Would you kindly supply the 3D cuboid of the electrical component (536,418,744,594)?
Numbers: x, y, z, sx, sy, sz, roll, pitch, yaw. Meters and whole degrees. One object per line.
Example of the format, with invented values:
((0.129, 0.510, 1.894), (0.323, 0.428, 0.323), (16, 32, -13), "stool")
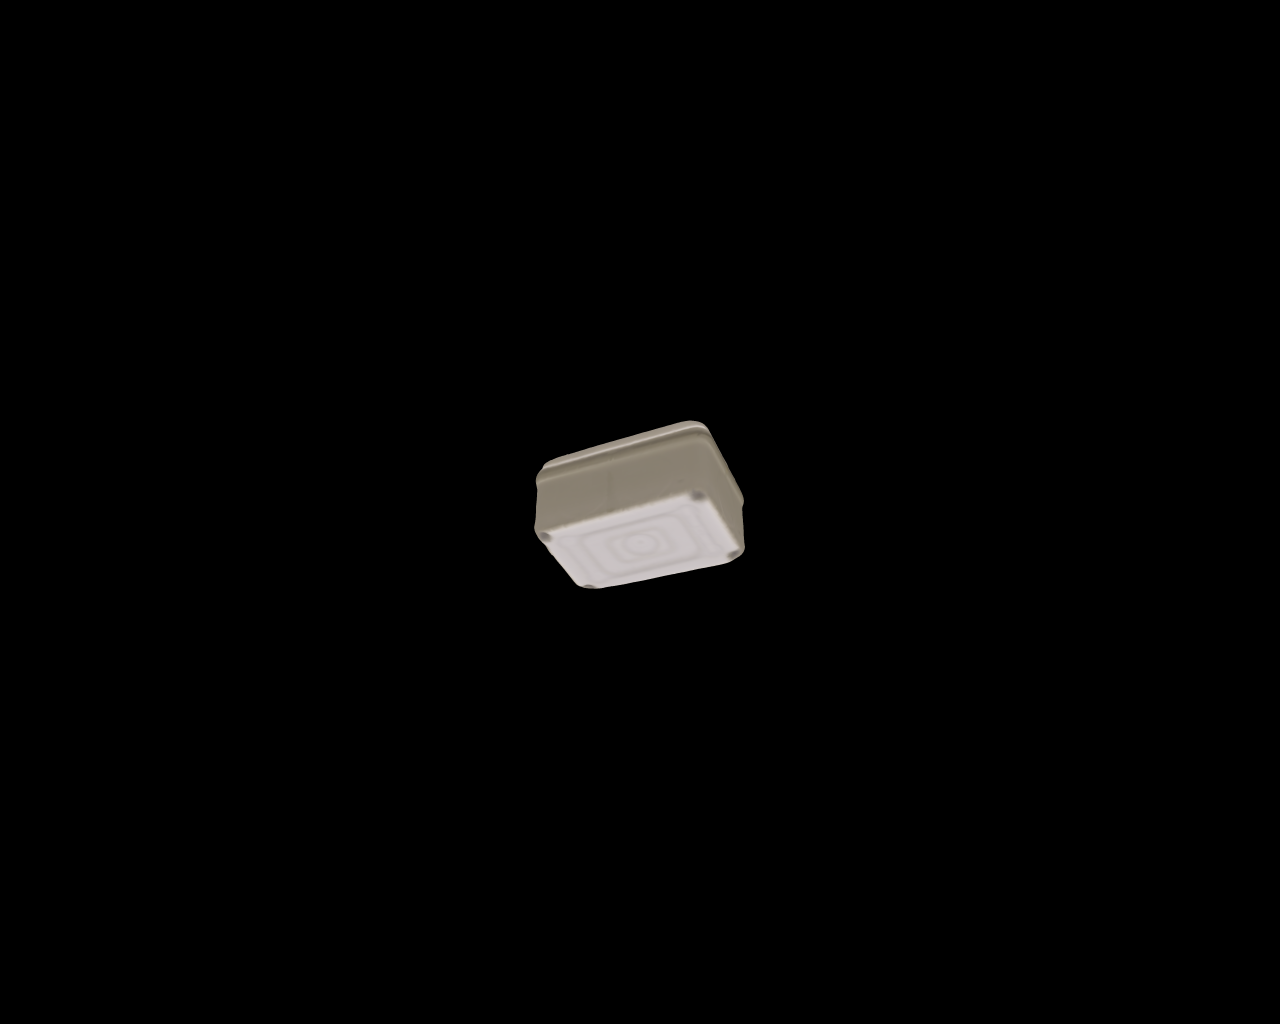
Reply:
((0.001, -0.003, 0.650), (0.113, 0.057, 0.078), (-14, -40, 17), "electrical component")
